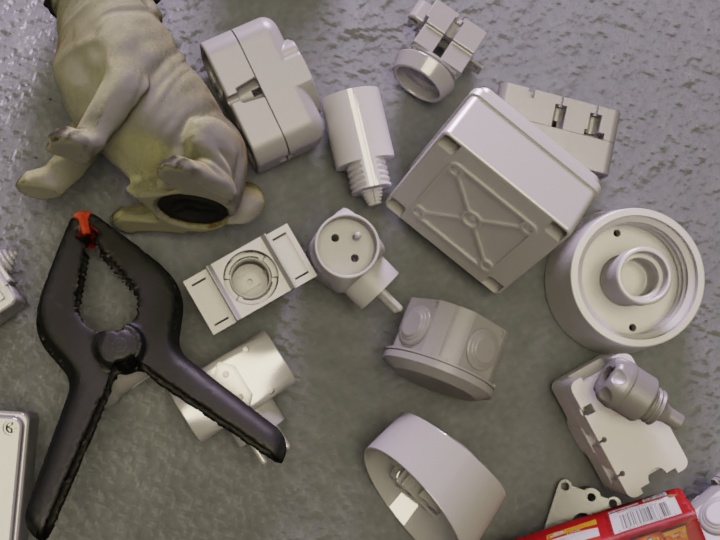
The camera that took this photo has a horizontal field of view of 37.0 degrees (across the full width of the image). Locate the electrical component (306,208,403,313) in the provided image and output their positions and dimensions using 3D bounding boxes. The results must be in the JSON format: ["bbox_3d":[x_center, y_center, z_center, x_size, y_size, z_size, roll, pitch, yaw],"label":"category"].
[{"bbox_3d":[0.000,0.000,0.743,0.044,0.077,0.079,-45,91,-9],"label":"electrical component"}]

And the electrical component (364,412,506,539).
[{"bbox_3d":[0.048,0.145,0.727,0.099,0.099,0.064,41,76,-2],"label":"electrical component"}]

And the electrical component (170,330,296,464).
[{"bbox_3d":[-0.078,0.095,0.742,0.077,0.043,0.079,-32,90,-8],"label":"electrical component"}]

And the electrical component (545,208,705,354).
[{"bbox_3d":[0.194,0.007,0.773,0.108,0.060,0.108,1,85,-7],"label":"electrical component"}]

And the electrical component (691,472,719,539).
[{"bbox_3d":[0.265,0.187,0.756,0.051,0.080,0.080,-37,90,-4],"label":"electrical component"}]

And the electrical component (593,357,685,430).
[{"bbox_3d":[0.189,0.087,0.720,0.061,0.035,0.035,32,82,-5],"label":"electrical component"}]

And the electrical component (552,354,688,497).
[{"bbox_3d":[0.182,0.109,0.765,0.050,0.056,0.089,-28,88,-8],"label":"electrical component"}]

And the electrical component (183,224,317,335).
[{"bbox_3d":[-0.076,0.007,0.740,0.081,0.064,0.042,-29,90,-8],"label":"electrical component"}]

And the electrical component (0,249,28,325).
[{"bbox_3d":[-0.269,0.016,0.718,0.096,0.061,0.061,-34,89,-9],"label":"electrical component"}]

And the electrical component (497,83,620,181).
[{"bbox_3d":[0.135,-0.093,0.780,0.089,0.050,0.055,13,83,-5],"label":"electrical component"}]

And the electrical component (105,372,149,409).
[{"bbox_3d":[-0.166,0.067,0.737,0.046,0.040,0.040,-33,89,-14],"label":"electrical component"}]

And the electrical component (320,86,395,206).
[{"bbox_3d":[0.002,-0.086,0.768,0.043,0.043,0.081,-13,87,-8],"label":"electrical component"}]

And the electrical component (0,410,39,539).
[{"bbox_3d":[-0.274,0.144,0.708,0.109,0.056,0.108,4,84,-6],"label":"electrical component"}]

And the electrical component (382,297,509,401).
[{"bbox_3d":[0.060,0.056,0.744,0.080,0.080,0.051,23,77,-4],"label":"electrical component"}]

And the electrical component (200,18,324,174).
[{"bbox_3d":[-0.066,-0.124,0.758,0.059,0.054,0.095,-25,88,-8],"label":"electrical component"}]

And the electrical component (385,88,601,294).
[{"bbox_3d":[0.089,-0.052,0.738,0.109,0.108,0.056,39,58,-2],"label":"electrical component"}]

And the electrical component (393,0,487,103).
[{"bbox_3d":[0.056,-0.156,0.780,0.066,0.048,0.055,34,75,-3],"label":"electrical component"}]
